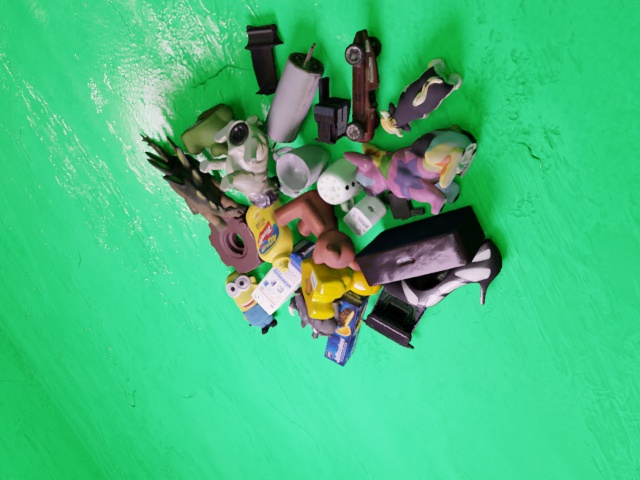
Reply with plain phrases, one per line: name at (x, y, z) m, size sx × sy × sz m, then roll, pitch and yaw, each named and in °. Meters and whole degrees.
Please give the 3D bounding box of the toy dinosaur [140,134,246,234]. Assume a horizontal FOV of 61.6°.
toy dinosaur at (-0.310, -0.148, 1.260) m, size 0.472 × 0.105 × 0.198 m, roll 32°, pitch 165°, yaw 48°

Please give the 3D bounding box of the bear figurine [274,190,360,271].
bear figurine at (0.000, -0.006, 1.133) m, size 0.132 × 0.120 × 0.196 m, roll -36°, pitch 57°, yaw 27°

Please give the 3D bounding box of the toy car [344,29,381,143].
toy car at (0.083, -0.276, 0.981) m, size 0.053 × 0.089 × 0.201 m, roll 15°, pitch 122°, yaw 27°

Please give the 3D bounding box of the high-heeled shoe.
high-heeled shoe at (0.236, 0.056, 1.077) m, size 0.249 × 0.086 × 0.145 m, roll 5°, pitch 116°, yaw 26°

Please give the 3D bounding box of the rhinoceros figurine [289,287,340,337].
rhinoceros figurine at (-0.014, 0.165, 1.273) m, size 0.190 × 0.073 × 0.112 m, roll 30°, pitch 135°, yaw 58°

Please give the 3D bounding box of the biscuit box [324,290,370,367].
biscuit box at (0.062, 0.210, 1.293) m, size 0.063 × 0.059 × 0.202 m, roll 25°, pitch 127°, yaw 20°

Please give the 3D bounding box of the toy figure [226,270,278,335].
toy figure at (-0.183, 0.161, 1.416) m, size 0.180 × 0.082 × 0.089 m, roll 56°, pitch 160°, yaw -14°

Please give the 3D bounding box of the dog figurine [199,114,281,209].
dog figurine at (-0.131, -0.160, 1.133) m, size 0.172 × 0.190 × 0.121 m, roll -47°, pitch 62°, yaw 16°

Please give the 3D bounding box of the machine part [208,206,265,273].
machine part at (-0.204, 0.000, 1.355) m, size 0.180 × 0.056 × 0.179 m, roll 17°, pitch 125°, yaw 26°

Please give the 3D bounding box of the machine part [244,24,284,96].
machine part at (-0.111, -0.365, 1.095) m, size 0.084 × 0.039 × 0.138 m, roll 7°, pitch 118°, yaw 25°

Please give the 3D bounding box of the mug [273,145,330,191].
mug at (-0.037, -0.160, 1.116) m, size 0.110 × 0.107 × 0.080 m, roll 30°, pitch 127°, yaw 22°

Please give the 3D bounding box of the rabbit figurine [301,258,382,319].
rabbit figurine at (0.049, 0.089, 1.186) m, size 0.162 × 0.173 × 0.121 m, roll -115°, pitch 28°, yaw -52°

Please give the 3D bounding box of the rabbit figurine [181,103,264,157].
rabbit figurine at (-0.192, -0.219, 1.206) m, size 0.159 × 0.121 × 0.170 m, roll -20°, pitch 122°, yaw 32°

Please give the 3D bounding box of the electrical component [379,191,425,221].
electrical component at (0.164, -0.070, 1.089) m, size 0.094 × 0.021 × 0.063 m, roll -5°, pitch 113°, yaw 35°

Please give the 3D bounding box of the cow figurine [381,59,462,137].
cow figurine at (0.164, -0.235, 0.945) m, size 0.068 × 0.098 × 0.167 m, roll 45°, pitch 131°, yaw -4°

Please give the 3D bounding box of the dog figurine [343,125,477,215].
dog figurine at (0.157, -0.148, 0.995) m, size 0.219 × 0.108 × 0.191 m, roll 28°, pitch 129°, yaw 21°

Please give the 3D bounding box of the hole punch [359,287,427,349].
hole punch at (0.166, 0.170, 1.193) m, size 0.142 × 0.092 × 0.115 m, roll 26°, pitch 159°, yaw 8°

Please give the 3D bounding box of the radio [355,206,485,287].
radio at (0.194, 0.012, 1.042) m, size 0.230 × 0.131 × 0.073 m, roll -16°, pitch 106°, yaw 39°

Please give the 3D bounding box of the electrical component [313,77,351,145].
electrical component at (0.024, -0.253, 1.045) m, size 0.048 × 0.075 × 0.119 m, roll 17°, pitch 121°, yaw 26°

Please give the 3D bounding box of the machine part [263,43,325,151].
machine part at (-0.055, -0.282, 1.079) m, size 0.079 × 0.079 × 0.243 m, roll 37°, pitch 131°, yaw 11°
